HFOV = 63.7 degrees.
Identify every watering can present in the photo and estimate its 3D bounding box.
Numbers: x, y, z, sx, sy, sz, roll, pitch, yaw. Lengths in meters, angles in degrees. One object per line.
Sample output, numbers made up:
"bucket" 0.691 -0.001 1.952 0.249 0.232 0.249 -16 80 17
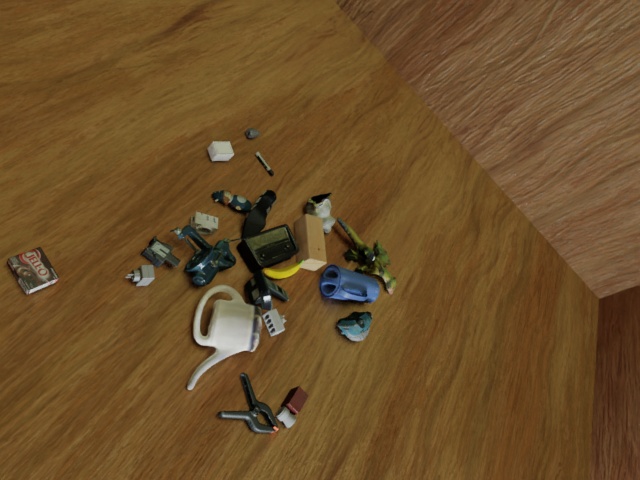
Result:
"watering can" -0.305 0.317 1.674 0.224 0.102 0.355 11 63 -12

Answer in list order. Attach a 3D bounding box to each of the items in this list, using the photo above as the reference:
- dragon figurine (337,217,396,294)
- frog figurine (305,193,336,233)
"dragon figurine" 0.228 0.061 2.326 0.244 0.121 0.413 -12 73 -62
"frog figurine" 0.007 -0.113 2.248 0.140 0.122 0.156 -61 144 -53
